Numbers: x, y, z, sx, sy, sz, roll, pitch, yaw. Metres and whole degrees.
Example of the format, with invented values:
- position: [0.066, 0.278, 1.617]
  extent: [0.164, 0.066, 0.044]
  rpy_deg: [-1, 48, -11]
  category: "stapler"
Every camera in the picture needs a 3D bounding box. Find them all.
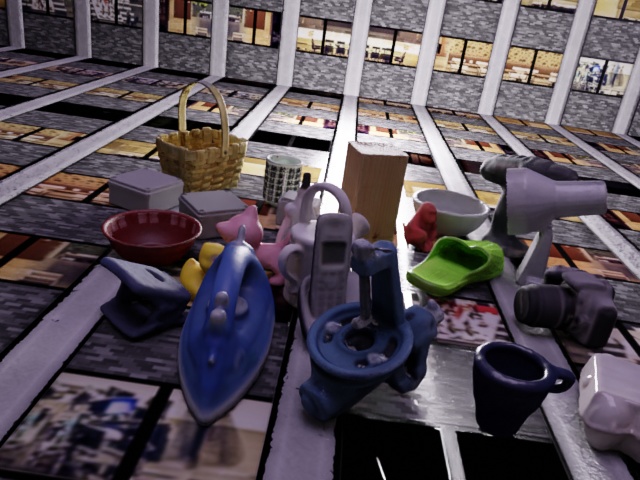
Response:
- position: [0.382, 0.091, 0.916]
  extent: [0.137, 0.101, 0.143]
  rpy_deg: [5, 23, -7]
  category: "camera"

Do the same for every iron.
- position: [-0.115, 0.088, 0.709]
  extent: [0.118, 0.141, 0.258]
  rpy_deg: [7, 23, -3]
  category: "iron"

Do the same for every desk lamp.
- position: [0.414, -0.017, 1.032]
  extent: [0.203, 0.213, 0.118]
  rpy_deg: [14, 24, 14]
  category: "desk lamp"

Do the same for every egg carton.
- position: [0.372, 0.201, 0.700]
  extent: [0.107, 0.069, 0.150]
  rpy_deg: [16, 24, 17]
  category: "egg carton"

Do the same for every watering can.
- position: [0.006, 0.002, 0.879]
  extent: [0.100, 0.194, 0.173]
  rpy_deg: [16, 25, 18]
  category: "watering can"

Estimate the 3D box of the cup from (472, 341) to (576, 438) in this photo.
- position: [0.228, 0.181, 0.667]
  extent: [0.118, 0.095, 0.091]
  rpy_deg: [7, 23, -2]
  category: "cup"

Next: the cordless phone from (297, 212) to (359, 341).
- position: [0.046, 0.053, 0.787]
  extent: [0.148, 0.185, 0.094]
  rpy_deg: [-2, 25, -22]
  category: "cordless phone"

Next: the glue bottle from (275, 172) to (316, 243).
- position: [-0.033, -0.033, 0.973]
  extent: [0.078, 0.173, 0.037]
  rpy_deg: [-1, 25, -21]
  category: "glue bottle"

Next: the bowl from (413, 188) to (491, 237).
- position: [0.278, -0.051, 1.241]
  extent: [0.167, 0.075, 0.167]
  rpy_deg: [7, 23, -3]
  category: "bowl"

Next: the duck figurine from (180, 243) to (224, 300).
- position: [-0.165, 0.044, 0.864]
  extent: [0.104, 0.086, 0.078]
  rpy_deg: [22, 27, 30]
  category: "duck figurine"

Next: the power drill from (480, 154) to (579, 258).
- position: [0.409, -0.076, 1.173]
  extent: [0.076, 0.208, 0.228]
  rpy_deg: [-5, 26, -27]
  category: "power drill"

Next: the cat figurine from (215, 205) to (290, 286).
- position: [-0.104, 0.004, 0.936]
  extent: [0.127, 0.118, 0.067]
  rpy_deg: [9, 23, 3]
  category: "cat figurine"

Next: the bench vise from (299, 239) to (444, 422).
- position: [0.066, 0.086, 0.673]
  extent: [0.121, 0.220, 0.208]
  rpy_deg: [20, 26, 26]
  category: "bench vise"

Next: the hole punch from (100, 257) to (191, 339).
- position: [-0.238, 0.066, 0.782]
  extent: [0.108, 0.091, 0.101]
  rpy_deg: [27, 30, 37]
  category: "hole punch"

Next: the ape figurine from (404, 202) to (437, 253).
- position: [0.210, -0.031, 1.152]
  extent: [0.078, 0.092, 0.075]
  rpy_deg: [-12, 30, -38]
  category: "ape figurine"
